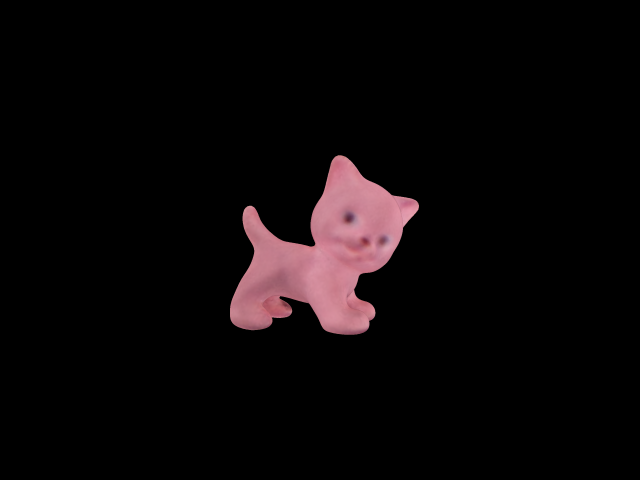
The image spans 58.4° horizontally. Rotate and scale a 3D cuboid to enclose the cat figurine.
[{"bbox_3d":[0.004,0.001,0.400,0.127,0.118,0.067,0,2,12],"label":"cat figurine"}]
